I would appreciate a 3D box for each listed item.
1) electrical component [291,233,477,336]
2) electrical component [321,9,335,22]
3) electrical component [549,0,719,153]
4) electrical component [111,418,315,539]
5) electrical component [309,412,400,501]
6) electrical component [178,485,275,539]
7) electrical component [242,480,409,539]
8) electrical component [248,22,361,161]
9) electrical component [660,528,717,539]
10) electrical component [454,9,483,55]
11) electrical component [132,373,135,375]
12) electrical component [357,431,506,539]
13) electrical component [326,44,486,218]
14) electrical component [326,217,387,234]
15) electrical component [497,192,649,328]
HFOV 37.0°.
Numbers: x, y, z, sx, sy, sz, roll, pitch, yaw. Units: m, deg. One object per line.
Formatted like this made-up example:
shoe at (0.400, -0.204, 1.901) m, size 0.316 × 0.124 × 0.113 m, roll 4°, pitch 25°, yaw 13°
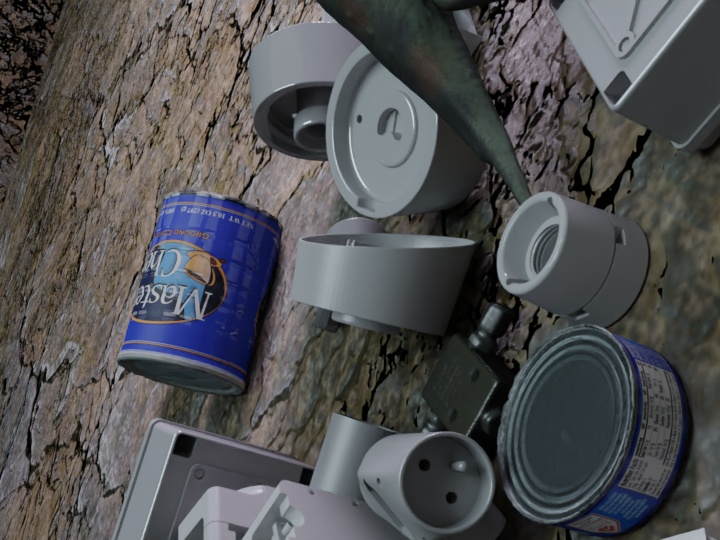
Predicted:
electrical component at (0.011, 0.002, 0.612) m, size 0.099 × 0.099 × 0.064 m, roll 12°, pitch 88°, yaw 65°
electrical component at (0.006, -0.190, 0.807) m, size 0.096 × 0.061 × 0.061 m, roll -42°, pitch 36°, yaw 44°
electrical component at (0.147, -0.128, 0.477) m, size 0.108 × 0.056 × 0.108 m, roll -54°, pitch 29°, yaw 30°
electrical component at (-0.094, 0.162, 0.686) m, size 0.056 × 0.109 × 0.108 m, roll 1°, pitch 72°, yaw 61°
electrical component at (-0.007, 0.126, 0.613) m, size 0.043 × 0.043 × 0.081 m, roll 5°, pitch 76°, yaw 64°
electrical component at (-0.057, 0.165, 0.629) m, size 0.050 × 0.089 × 0.055 m, roll -52°, pitch 30°, yaw 33°
electrical component at (-0.012, 0.153, 0.547) m, size 0.055 × 0.089 × 0.050 m, roll -58°, pitch 27°, yaw 24°
electrical component at (-0.027, -0.119, 0.771) m, size 0.108 × 0.108 × 0.060 m, roll -37°, pitch 46°, yaw 49°
electrical component at (0.106, 0.123, 0.357) m, size 0.058 × 0.057 × 0.078 m, roll -29°, pitch 45°, yaw 37°
electrical component at (0.045, -0.150, 0.721) m, size 0.063 × 0.042 × 0.081 m, roll -56°, pitch 27°, yaw 35°
electrical component at (-0.162, 0.051, 0.979) m, size 0.100 × 0.048 × 0.099 m, roll -30°, pitch 45°, yaw 54°
electrical component at (0.041, 0.111, 0.497) m, size 0.043 × 0.079 × 0.077 m, roll -40°, pitch 1°, yaw -16°
electrical component at (0.034, -0.085, 0.658) m, size 0.108 × 0.060 × 0.108 m, roll 3°, pitch 94°, yaw 53°
electrical component at (0.000, 0.000, 0.693) m, size 0.045 × 0.045 × 0.055 m, roll -53°, pitch 30°, yaw 32°
electrical component at (0.097, -0.005, 0.498) m, size 0.055 × 0.047 × 0.055 m, roll -44°, pitch 35°, yaw 42°
